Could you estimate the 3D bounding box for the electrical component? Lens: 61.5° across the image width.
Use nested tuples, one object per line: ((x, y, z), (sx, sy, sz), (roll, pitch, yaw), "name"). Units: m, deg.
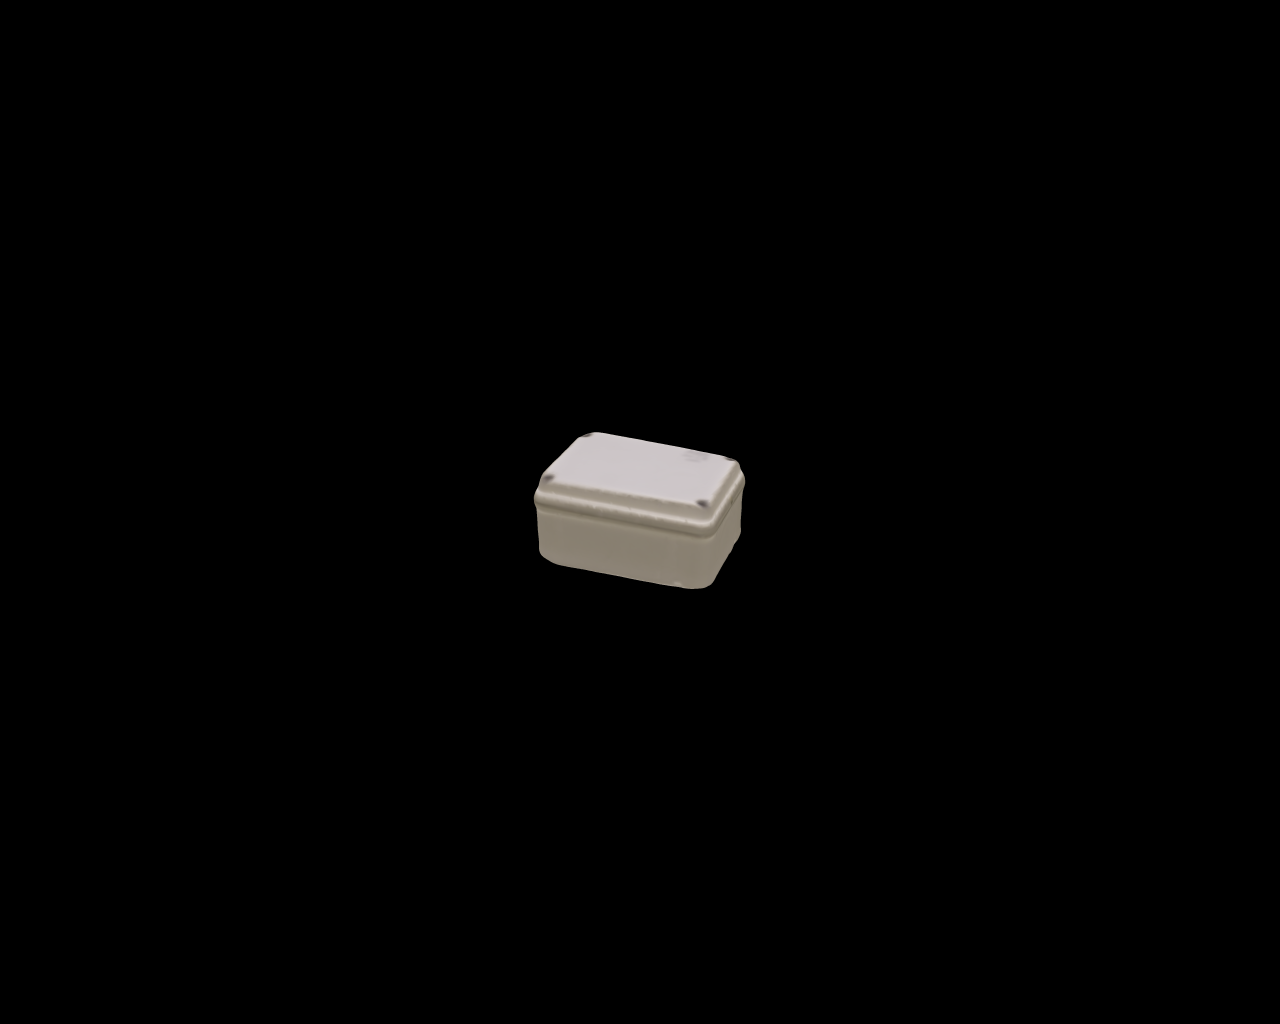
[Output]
((0.001, -0.003, 0.650), (0.113, 0.057, 0.078), (11, 32, 18), "electrical component")
